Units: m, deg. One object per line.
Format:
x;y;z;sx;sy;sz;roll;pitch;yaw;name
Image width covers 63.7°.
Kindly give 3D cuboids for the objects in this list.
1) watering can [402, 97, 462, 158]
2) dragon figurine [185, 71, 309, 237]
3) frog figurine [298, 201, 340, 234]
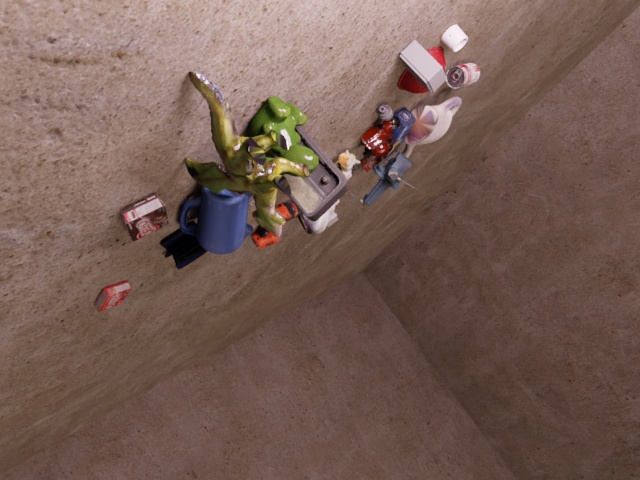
0.353;-0.373;1.812;0.342;0.105;0.226;-45;-17;32;watering can
-0.180;-0.149;1.038;0.241;0.125;0.404;-14;-48;36;dragon figurine
0.006;-0.094;1.868;0.160;0.125;0.134;-23;-34;-6;frog figurine
